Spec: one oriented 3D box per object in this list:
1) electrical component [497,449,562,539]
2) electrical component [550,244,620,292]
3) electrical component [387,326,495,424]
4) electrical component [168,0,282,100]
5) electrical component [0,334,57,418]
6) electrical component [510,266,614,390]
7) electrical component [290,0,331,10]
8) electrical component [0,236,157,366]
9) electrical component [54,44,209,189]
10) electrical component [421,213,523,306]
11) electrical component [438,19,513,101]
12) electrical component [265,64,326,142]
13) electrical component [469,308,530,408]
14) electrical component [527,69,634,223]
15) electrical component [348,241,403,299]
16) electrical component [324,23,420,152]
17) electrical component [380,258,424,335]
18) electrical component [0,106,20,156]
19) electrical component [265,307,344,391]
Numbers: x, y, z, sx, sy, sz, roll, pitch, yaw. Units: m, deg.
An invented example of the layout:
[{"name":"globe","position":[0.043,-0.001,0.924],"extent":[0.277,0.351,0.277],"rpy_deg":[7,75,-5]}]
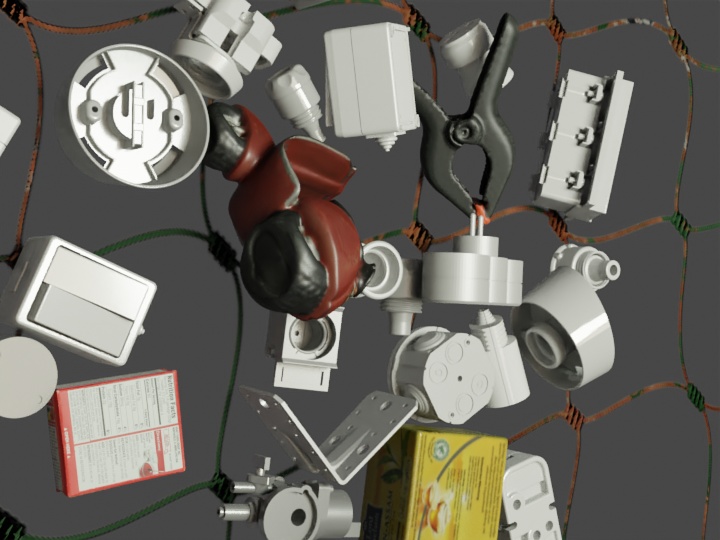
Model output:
[{"name":"electrical component","position":[0.128,0.205,0.922],"extent":[0.054,0.059,0.095],"rpy_deg":[-17,99,-32]},{"name":"electrical component","position":[0.206,0.000,0.971],"extent":[0.048,0.062,0.048],"rpy_deg":[0,91,-33]},{"name":"electrical component","position":[0.067,0.087,0.886],"extent":[0.080,0.051,0.080],"rpy_deg":[0,90,-33]},{"name":"electrical component","position":[-0.102,-0.160,0.770],"extent":[0.078,0.058,0.057],"rpy_deg":[37,68,-28]},{"name":"electrical component","position":[-0.254,0.077,0.661],"extent":[0.138,0.074,0.052],"rpy_deg":[-14,98,-33]},{"name":"electrical component","position":[0.179,0.052,0.935],"extent":[0.064,0.099,0.099],"rpy_deg":[-31,107,-23]},{"name":"electrical component","position":[-0.003,-0.254,0.805],"extent":[0.108,0.109,0.056],"rpy_deg":[-49,117,-23]},{"name":"electrical component","position":[-0.182,0.024,0.716],"extent":[0.096,0.061,0.061],"rpy_deg":[28,75,-30]},{"name":"electrical component","position":[-0.156,-0.103,0.730],"extent":[0.099,0.064,0.099],"rpy_deg":[0,90,-34]},{"name":"electrical component","position":[0.094,-0.009,0.876],"extent":[0.138,0.052,0.073],"rpy_deg":[6,86,-64]},{"name":"electrical component","position":[0.098,-0.177,0.909],"extent":[0.045,0.045,0.055],"rpy_deg":[-44,112,-25]},{"name":"electrical component","position":[-0.045,-0.124,0.821],"extent":[0.035,0.035,0.061],"rpy_deg":[-41,114,-26]},{"name":"electrical component","position":[0.115,0.072,0.923],"extent":[0.043,0.043,0.081],"rpy_deg":[-22,102,-31]},{"name":"electrical component","position":[0.195,-0.112,0.958],"extent":[0.063,0.078,0.121],"rpy_deg":[14,81,-3]},{"name":"electrical component","position":[0.000,0.000,0.839],"extent":[0.045,0.055,0.045],"rpy_deg":[0,90,-34]},{"name":"electrical component","position":[0.007,-0.139,0.832],"extent":[0.062,0.061,0.096],"rpy_deg":[-31,116,-71]},{"name":"electrical component","position":[0.034,0.021,0.869],"extent":[0.043,0.043,0.062],"rpy_deg":[4,89,-33]},{"name":"electrical component","position":[-0.256,-0.069,0.653],"extent":[0.047,0.083,0.075],"rpy_deg":[35,72,-29]},{"name":"electrical component","position":[-0.043,0.048,0.805],"extent":[0.042,0.064,0.081],"rpy_deg":[9,85,-18]}]
